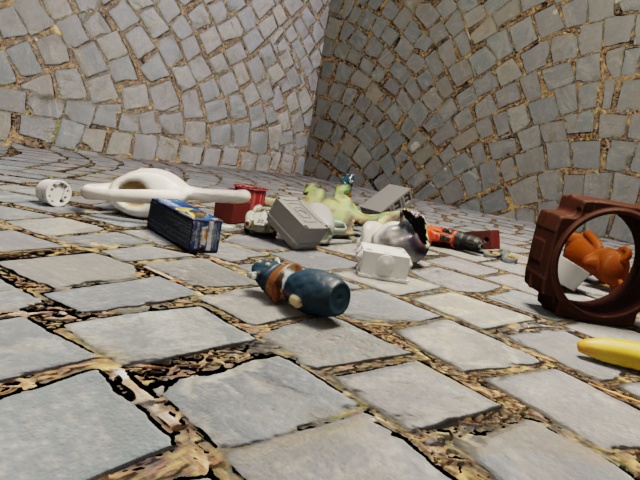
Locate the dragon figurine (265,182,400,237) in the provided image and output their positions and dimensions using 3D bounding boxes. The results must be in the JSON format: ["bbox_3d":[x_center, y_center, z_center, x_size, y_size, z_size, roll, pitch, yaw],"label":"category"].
[{"bbox_3d":[0.004,-0.067,1.339,0.410,0.120,0.246,1,17,3],"label":"dragon figurine"}]

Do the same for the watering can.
[{"bbox_3d":[-0.333,-0.104,1.137,0.348,0.103,0.226,1,10,-11],"label":"watering can"}]

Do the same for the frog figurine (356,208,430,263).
[{"bbox_3d":[0.144,0.007,1.088,0.157,0.123,0.139,-28,-3,32],"label":"frog figurine"}]
